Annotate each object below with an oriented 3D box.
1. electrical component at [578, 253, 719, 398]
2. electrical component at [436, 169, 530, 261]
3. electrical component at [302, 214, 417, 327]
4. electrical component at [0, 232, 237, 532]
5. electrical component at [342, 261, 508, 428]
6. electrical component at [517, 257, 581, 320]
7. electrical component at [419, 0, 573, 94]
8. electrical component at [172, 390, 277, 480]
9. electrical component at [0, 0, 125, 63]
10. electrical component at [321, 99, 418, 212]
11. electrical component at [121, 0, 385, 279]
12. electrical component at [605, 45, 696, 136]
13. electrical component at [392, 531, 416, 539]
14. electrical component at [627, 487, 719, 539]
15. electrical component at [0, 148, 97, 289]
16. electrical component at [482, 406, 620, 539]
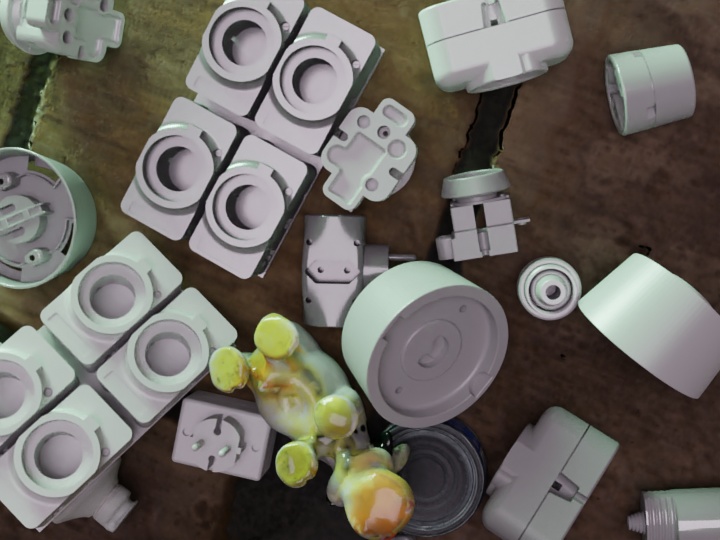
[{"bbox_3d":[0.197,0.038,0.710,0.099,0.099,0.064,43,91,2],"label":"electrical component"},{"bbox_3d":[0.083,-0.039,0.745,0.066,0.048,0.055,-9,100,7],"label":"electrical component"},{"bbox_3d":[0.000,0.000,0.757,0.079,0.043,0.077,1,95,3],"label":"electrical component"},{"bbox_3d":[-0.187,0.074,0.738,0.105,0.060,0.186,46,74,2],"label":"electrical component"},{"bbox_3d":[0.039,0.046,0.731,0.108,0.060,0.108,-13,121,-23],"label":"electrical component"},{"bbox_3d":[0.130,0.013,0.734,0.043,0.062,0.043,0,93,6],"label":"electrical component"},{"bbox_3d":[0.093,-0.156,0.732,0.095,0.054,0.059,-14,91,7],"label":"electrical component"},{"bbox_3d":[-0.098,0.119,0.757,0.066,0.077,0.047,12,94,5],"label":"electrical component"},{"bbox_3d":[-0.214,-0.178,0.757,0.057,0.078,0.058,13,96,26],"label":"electrical component"},{"bbox_3d":[0.009,-0.078,0.744,0.058,0.057,0.078,36,96,3],"label":"electrical component"},{"bbox_3d":[-0.075,-0.099,0.750,0.105,0.060,0.186,29,96,4],"label":"electrical component"},{"bbox_3d":[0.195,-0.122,0.724,0.047,0.055,0.055,-12,92,3],"label":"electrical component"},{"bbox_3d":[0.022,0.216,0.771,0.035,0.035,0.061,5,96,6],"label":"electrical component"},{"bbox_3d":[0.226,0.173,0.742,0.081,0.043,0.043,-4,93,6],"label":"electrical component"},{"bbox_3d":[-0.240,-0.037,0.769,0.099,0.064,0.099,0,93,6],"label":"electrical component"},{"bbox_3d":[0.126,0.144,0.734,0.059,0.053,0.095,32,78,14],"label":"electrical component"}]
